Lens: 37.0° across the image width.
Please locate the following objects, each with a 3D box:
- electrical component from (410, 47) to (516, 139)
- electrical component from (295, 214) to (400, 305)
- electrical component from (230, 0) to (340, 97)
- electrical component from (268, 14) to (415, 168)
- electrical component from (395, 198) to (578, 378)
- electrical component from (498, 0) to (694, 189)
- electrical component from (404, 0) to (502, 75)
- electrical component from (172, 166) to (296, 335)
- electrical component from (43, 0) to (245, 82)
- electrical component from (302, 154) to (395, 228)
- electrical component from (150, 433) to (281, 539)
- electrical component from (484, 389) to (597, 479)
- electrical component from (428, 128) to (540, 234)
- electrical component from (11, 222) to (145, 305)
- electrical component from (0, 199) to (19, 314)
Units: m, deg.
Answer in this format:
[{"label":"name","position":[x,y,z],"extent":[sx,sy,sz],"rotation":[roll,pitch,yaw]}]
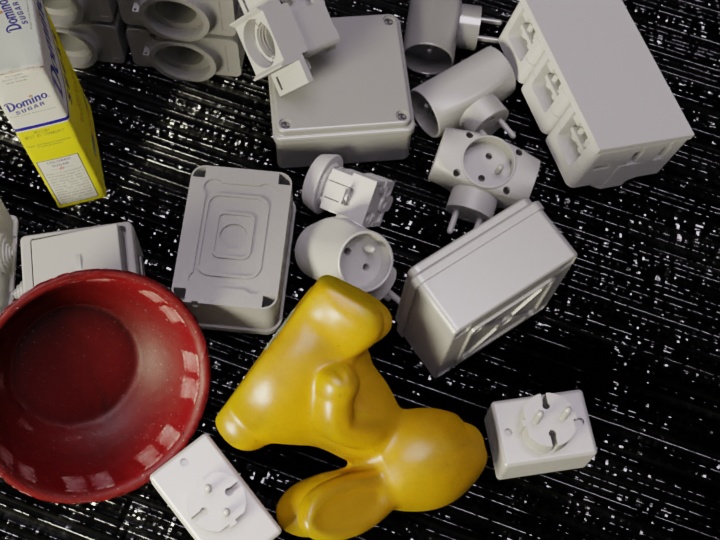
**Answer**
[{"label":"electrical component","position":[0.092,-0.130,0.861],"extent":[0.077,0.043,0.079],"rotation":[-31,71,-15]},{"label":"electrical component","position":[0.000,0.000,0.787],"extent":[0.079,0.077,0.044],"rotation":[41,78,-25]},{"label":"electrical component","position":[-0.053,-0.176,0.800],"extent":[0.064,0.042,0.081],"rotation":[-29,100,-33]},{"label":"electrical component","position":[-0.018,-0.142,0.855],"extent":[0.109,0.056,0.108],"rotation":[-5,66,-4]},{"label":"electrical component","position":[0.086,0.015,0.760],"extent":[0.109,0.108,0.056],"rotation":[-31,73,-15]},{"label":"electrical component","position":[0.182,-0.145,0.854],"extent":[0.089,0.061,0.150],"rotation":[-11,66,-22]},{"label":"electrical component","position":[0.078,-0.203,0.894],"extent":[0.079,0.043,0.077],"rotation":[8,66,1]},{"label":"electrical component","position":[-0.092,-0.013,0.794],"extent":[0.078,0.057,0.113],"rotation":[5,66,0]},{"label":"electrical component","position":[-0.186,-0.210,0.853],"extent":[0.186,0.105,0.060],"rotation":[7,65,1]},{"label":"electrical component","position":[-0.011,-0.060,0.820],"extent":[0.055,0.066,0.048],"rotation":[22,101,17]},{"label":"electrical component","position":[-0.094,0.152,0.701],"extent":[0.047,0.075,0.083],"rotation":[-37,82,-17]},{"label":"electrical component","position":[0.126,0.108,0.736],"extent":[0.066,0.076,0.047],"rotation":[-7,66,-5]},{"label":"electrical component","position":[0.090,-0.061,0.828],"extent":[0.077,0.044,0.079],"rotation":[20,78,0]},{"label":"electrical component","position":[-0.206,0.007,0.778],"extent":[0.096,0.061,0.061],"rotation":[-8,66,-6]},{"label":"electrical component","position":[-0.303,-0.007,0.788],"extent":[0.100,0.048,0.099],"rotation":[-3,66,-3]}]
